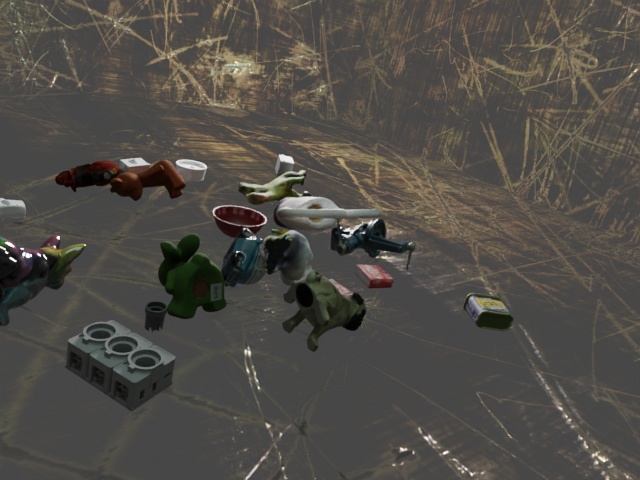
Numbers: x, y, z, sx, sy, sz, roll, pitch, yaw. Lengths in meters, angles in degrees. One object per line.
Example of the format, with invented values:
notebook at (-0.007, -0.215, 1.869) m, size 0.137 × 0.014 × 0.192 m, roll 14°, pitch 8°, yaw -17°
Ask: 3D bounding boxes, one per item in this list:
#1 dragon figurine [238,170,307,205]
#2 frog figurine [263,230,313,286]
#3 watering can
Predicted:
dragon figurine at (-0.175, -0.201, 1.885) m, size 0.243 × 0.120 × 0.417 m, roll 5°, pitch 20°, yaw -1°
frog figurine at (-0.057, 0.056, 1.247) m, size 0.157 × 0.122 × 0.140 m, roll 42°, pitch 6°, yaw -44°
watering can at (0.005, -0.081, 1.602) m, size 0.348 × 0.104 × 0.224 m, roll -1°, pitch 4°, yaw -39°
